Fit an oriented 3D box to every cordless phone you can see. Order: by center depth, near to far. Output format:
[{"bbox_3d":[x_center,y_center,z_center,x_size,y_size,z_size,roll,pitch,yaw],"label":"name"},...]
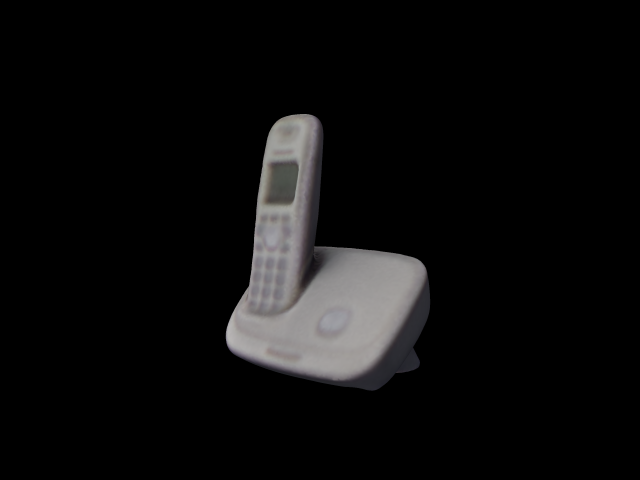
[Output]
[{"bbox_3d":[0.004,0.001,0.400,0.147,0.185,0.094,4,6,39],"label":"cordless phone"}]
